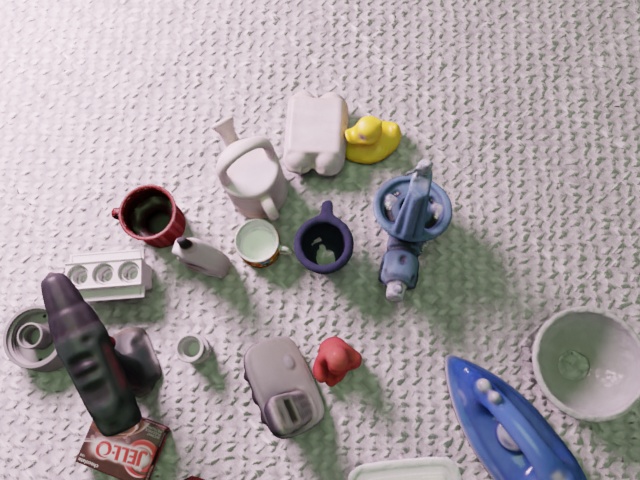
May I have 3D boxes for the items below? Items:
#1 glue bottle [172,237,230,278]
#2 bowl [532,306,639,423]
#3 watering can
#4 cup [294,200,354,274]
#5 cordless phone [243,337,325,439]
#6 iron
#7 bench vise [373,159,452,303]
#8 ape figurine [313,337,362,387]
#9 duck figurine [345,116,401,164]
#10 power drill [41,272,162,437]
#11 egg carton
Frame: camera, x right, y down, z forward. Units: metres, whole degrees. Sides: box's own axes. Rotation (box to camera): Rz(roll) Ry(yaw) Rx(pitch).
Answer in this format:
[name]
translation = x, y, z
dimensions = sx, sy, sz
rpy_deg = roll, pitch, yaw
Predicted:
[glue bottle]
translation = -0.190, 0.020, 0.876
dimensions = 0.078, 0.173, 0.037
rpy_deg = 12, 77, 6
[bowl]
translation = 0.393, 0.186, 0.861
dimensions = 0.167, 0.075, 0.167
rpy_deg = -1, 76, 2
[watering can]
translation = -0.115, -0.112, 0.896
dimensions = 0.172, 0.194, 0.101
rpy_deg = 38, 80, 11
[cup]
translation = 0.008, 0.003, 0.913
dimensions = 0.091, 0.095, 0.118
rpy_deg = 3, 76, 3
[cordless phone]
translation = -0.059, 0.210, 0.817
dimensions = 0.094, 0.185, 0.147
rpy_deg = -28, 76, -4
[iron]
translation = 0.270, 0.267, 0.812
dimensions = 0.119, 0.141, 0.258
rpy_deg = -36, 77, -6
[bench vise]
translation = 0.144, -0.018, 0.848
dimensions = 0.121, 0.220, 0.207
rpy_deg = -6, 76, 1
[ape figurine]
translation = 0.025, 0.183, 0.868
dimensions = 0.078, 0.092, 0.076
rpy_deg = -5, 76, 1
[duck figurine]
translation = 0.087, -0.178, 0.960
dimensions = 0.104, 0.086, 0.077
rpy_deg = -16, 76, -1
[power drill]
translation = -0.309, 0.166, 0.826
dimensions = 0.075, 0.208, 0.229
rpy_deg = -27, 76, -4
[egg carton]
translation = -0.006, -0.181, 0.973
dimensions = 0.107, 0.069, 0.150
rpy_deg = 2, 76, 3
